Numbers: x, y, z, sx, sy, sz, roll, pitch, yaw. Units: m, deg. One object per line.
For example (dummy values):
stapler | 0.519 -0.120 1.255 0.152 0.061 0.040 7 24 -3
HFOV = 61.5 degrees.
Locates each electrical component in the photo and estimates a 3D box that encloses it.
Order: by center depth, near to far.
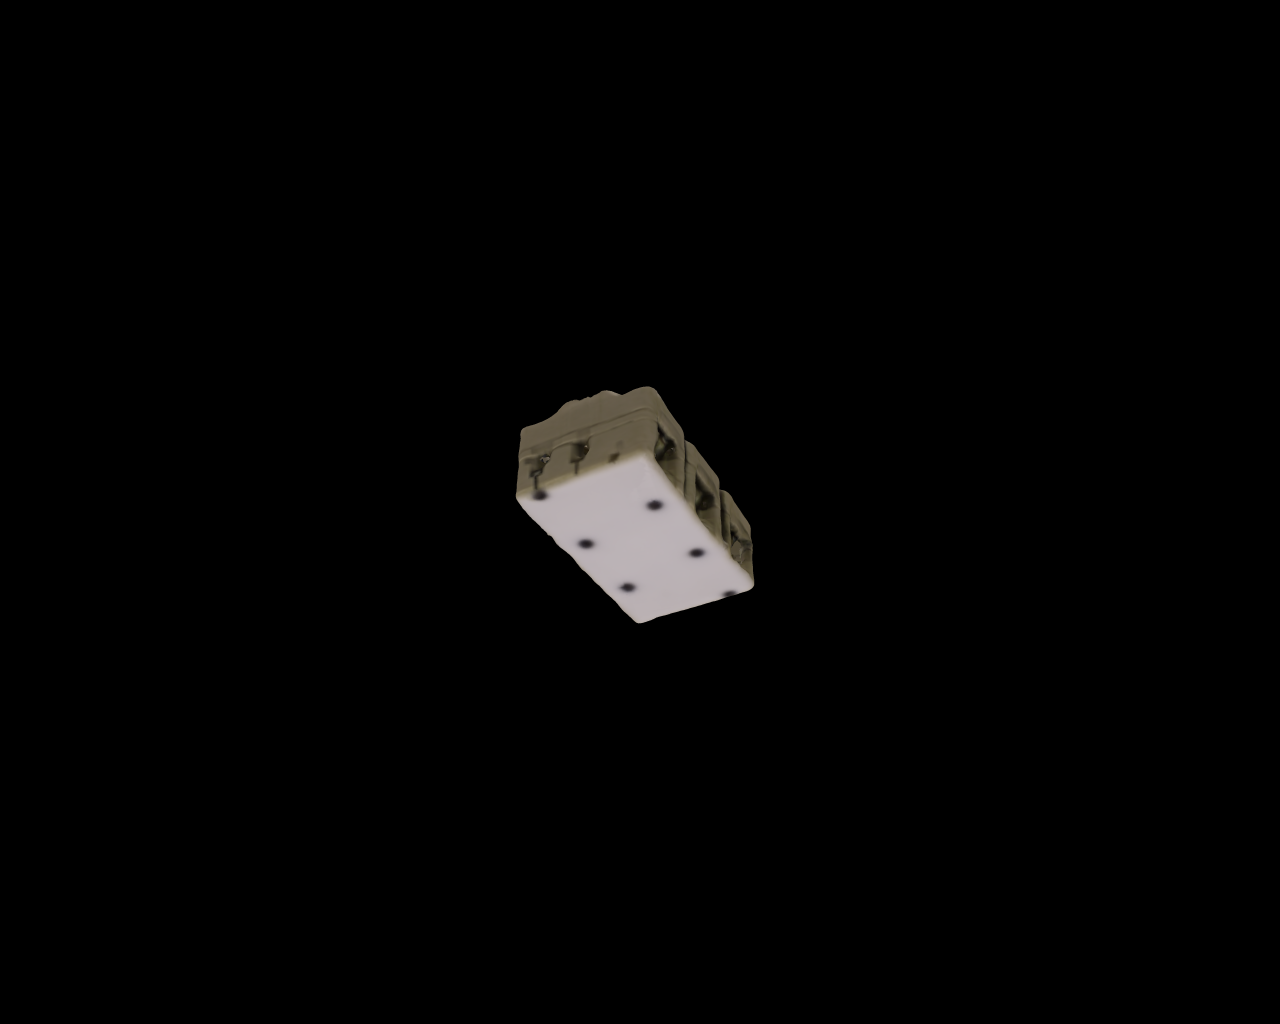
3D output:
electrical component | 0.001 -0.003 0.650 0.089 0.062 0.150 -17 -41 21
